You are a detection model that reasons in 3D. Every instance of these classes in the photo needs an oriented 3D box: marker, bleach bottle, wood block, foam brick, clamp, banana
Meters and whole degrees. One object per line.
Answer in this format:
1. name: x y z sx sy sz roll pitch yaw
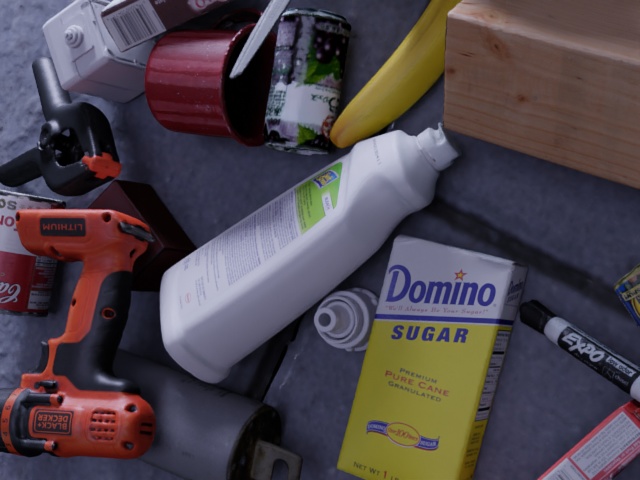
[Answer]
1. marker: 0.176 0.073 0.705 0.121 0.020 0.020 37 103 45
2. bleach bottle: -0.005 0.001 0.784 0.251 0.068 0.102 -34 39 19
3. wood block: 0.190 -0.098 0.675 0.206 0.090 0.090 21 136 26
4. foam brick: -0.150 -0.003 0.874 0.051 0.052 0.078 -44 69 17
5. clamp: -0.224 -0.075 0.904 0.172 0.039 0.120 41 115 47
6. banana: 0.074 -0.145 0.763 0.037 0.069 0.198 55 128 31

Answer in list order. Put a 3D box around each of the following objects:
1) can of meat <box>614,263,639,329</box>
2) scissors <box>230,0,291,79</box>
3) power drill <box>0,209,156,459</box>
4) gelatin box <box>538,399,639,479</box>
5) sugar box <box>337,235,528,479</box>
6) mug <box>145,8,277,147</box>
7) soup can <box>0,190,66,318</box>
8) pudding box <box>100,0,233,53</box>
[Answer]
1. can of meat: 0.249 0.038 0.673 0.102 0.057 0.084 -36 70 20
2. scissors: 0.002 -0.198 0.791 0.096 0.016 0.201 7 65 14
3. power drill: -0.204 0.072 0.817 0.185 0.057 0.187 0 80 20
4. gelatin box: 0.181 0.142 0.689 0.089 0.073 0.030 -46 70 15
5. sugar box: 0.079 0.091 0.759 0.093 0.048 0.176 14 94 27
6. mug: -0.078 -0.132 0.833 0.082 0.093 0.117 8 69 31
7. soup can: -0.260 0.011 0.920 0.069 0.068 0.102 10 90 26
8. pudding box: -0.109 -0.201 0.847 0.114 0.090 0.039 -17 117 23
